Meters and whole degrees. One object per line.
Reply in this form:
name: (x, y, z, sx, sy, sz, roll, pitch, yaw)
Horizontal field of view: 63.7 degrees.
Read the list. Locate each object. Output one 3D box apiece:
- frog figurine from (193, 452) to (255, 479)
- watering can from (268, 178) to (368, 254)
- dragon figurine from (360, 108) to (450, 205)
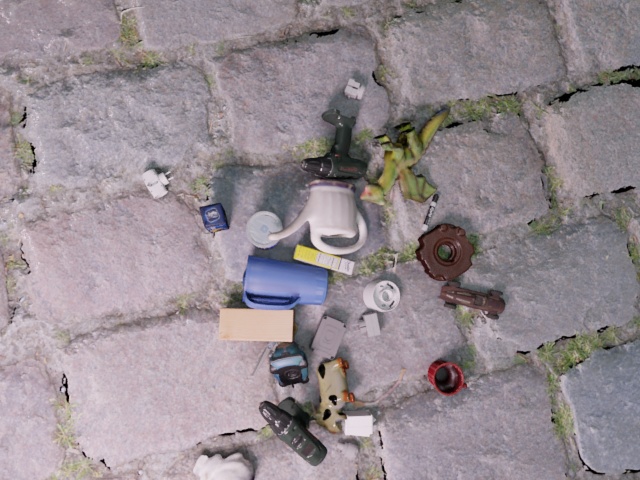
frog figurine: (-0.264, 0.644, 1.425, 0.160, 0.120, 0.140, 42, 50, 9)
watering can: (0.005, -0.075, 1.486, 0.347, 0.103, 0.227, 8, 73, -36)
dragon figurine: (0.288, -0.234, 1.588, 0.414, 0.122, 0.240, -27, 106, -22)
